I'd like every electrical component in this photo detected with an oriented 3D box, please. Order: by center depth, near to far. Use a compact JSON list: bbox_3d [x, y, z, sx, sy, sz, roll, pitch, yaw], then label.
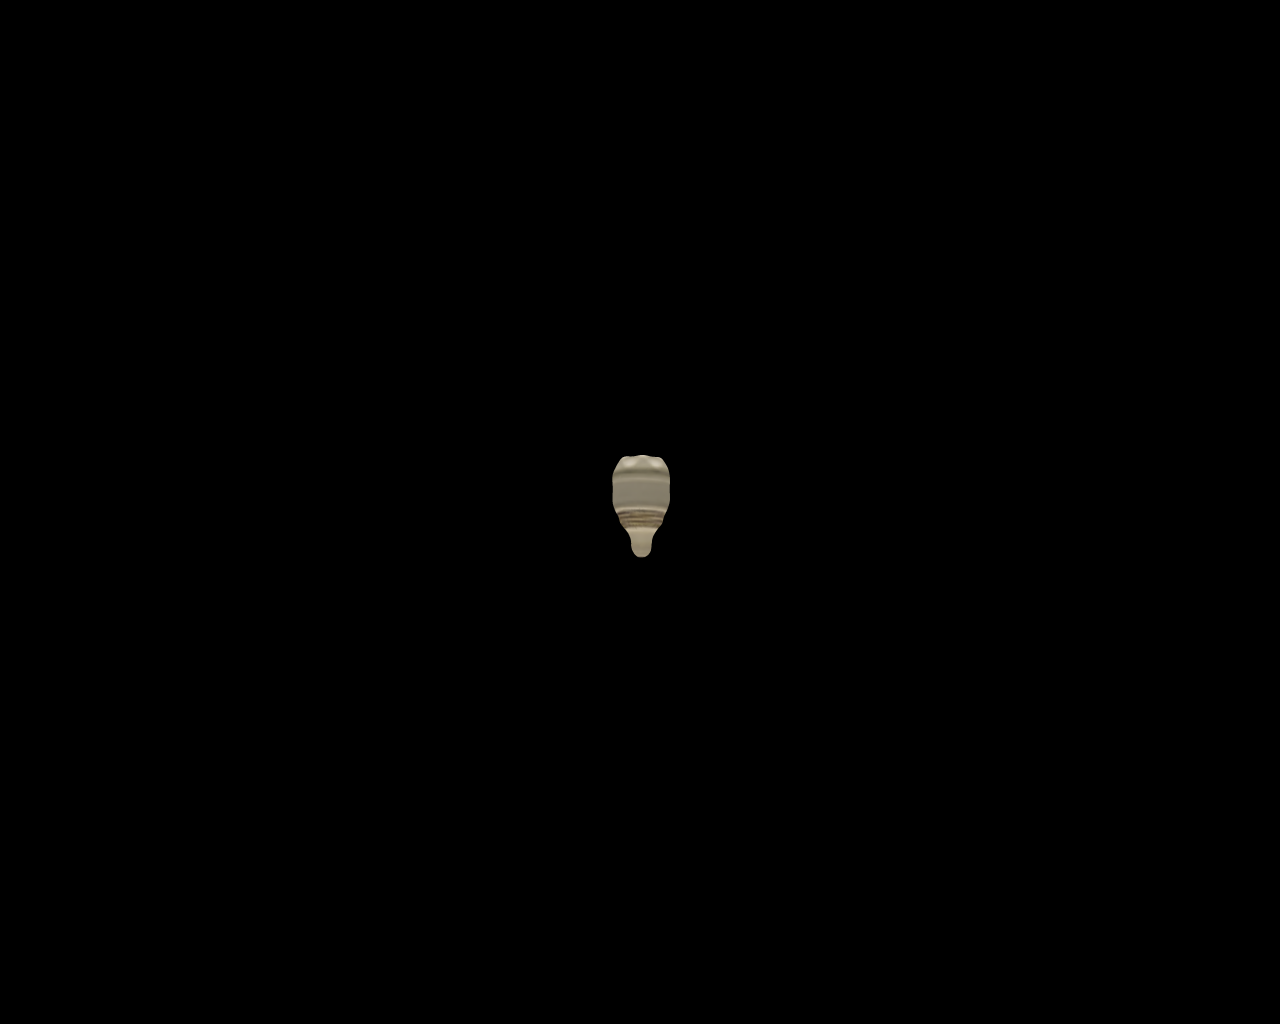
[{"bbox_3d":[0.001,-0.003,0.650,0.035,0.061,0.035,0,-7,0],"label":"electrical component"}]
